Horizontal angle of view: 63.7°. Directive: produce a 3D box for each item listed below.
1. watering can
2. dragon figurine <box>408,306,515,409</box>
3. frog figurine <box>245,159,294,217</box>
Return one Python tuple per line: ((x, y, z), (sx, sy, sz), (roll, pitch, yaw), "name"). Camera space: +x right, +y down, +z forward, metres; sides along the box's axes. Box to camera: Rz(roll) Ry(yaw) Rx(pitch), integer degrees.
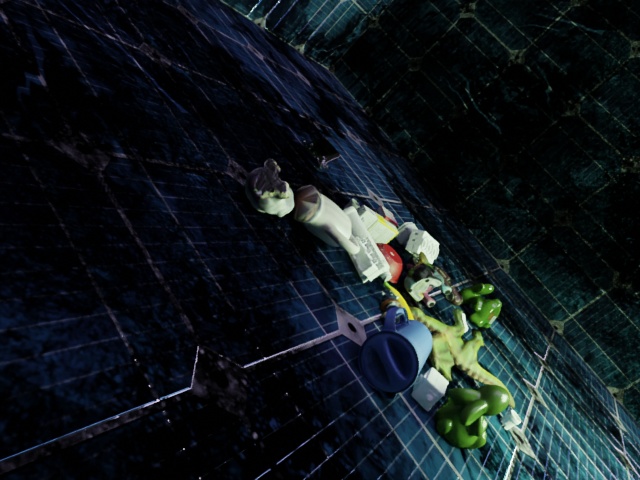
((0.005, -0.075, 1.499), (0.221, 0.103, 0.354), (38, 10, -31), "watering can")
((0.390, 0.343, 1.497), (0.244, 0.120, 0.416), (-11, 56, -46), "dragon figurine")
((-0.130, -0.116, 1.345), (0.138, 0.124, 0.157), (43, -17, 13), "frog figurine")
